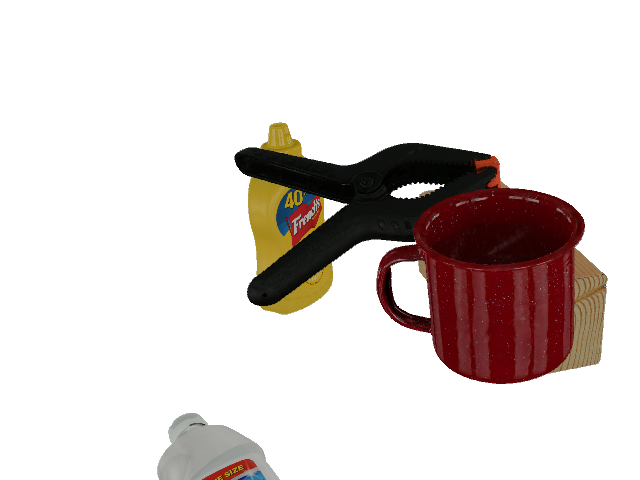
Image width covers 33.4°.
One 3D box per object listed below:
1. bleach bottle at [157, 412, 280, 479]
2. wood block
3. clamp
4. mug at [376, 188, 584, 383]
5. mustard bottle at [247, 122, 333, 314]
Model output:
[{"bbox_3d":[-0.059,0.205,0.719,0.102,0.068,0.251,-16,35,-19],"label":"bleach bottle"},{"bbox_3d":[0.165,0.029,0.965,0.090,0.090,0.206,-9,27,-12],"label":"wood block"},{"bbox_3d":[0.034,-0.023,0.811,0.210,0.164,0.036,-6,-44,7],"label":"clamp"},{"bbox_3d":[0.090,0.027,0.607,0.117,0.081,0.093,-3,29,8],"label":"mug"},{"bbox_3d":[-0.033,-0.027,1.096,0.058,0.191,0.096,12,29,36],"label":"mustard bottle"}]
